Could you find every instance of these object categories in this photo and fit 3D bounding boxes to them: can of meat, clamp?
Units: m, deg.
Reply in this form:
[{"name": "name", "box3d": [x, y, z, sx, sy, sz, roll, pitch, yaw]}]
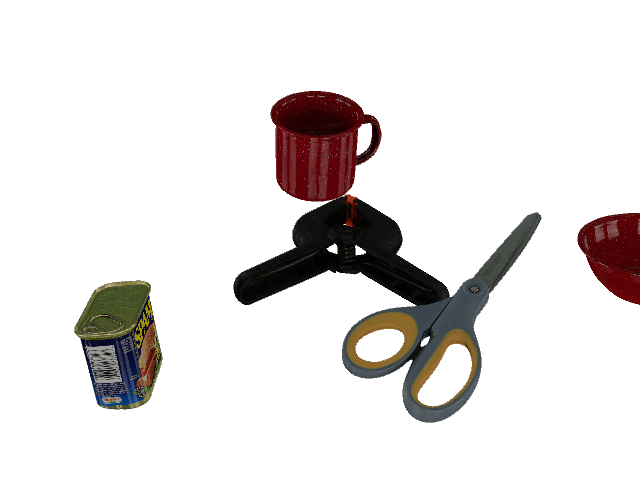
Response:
[{"name": "can of meat", "box3d": [-0.187, 0.099, 1.008, 0.057, 0.084, 0.102, -5, 25, 6]}, {"name": "clamp", "box3d": [0.031, 0.010, 0.892, 0.164, 0.036, 0.209, 6, 22, 9]}]

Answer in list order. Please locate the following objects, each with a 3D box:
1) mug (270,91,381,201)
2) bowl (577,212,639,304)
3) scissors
[{"name": "mug", "box3d": [0.007, -0.096, 1.082, 0.117, 0.081, 0.093, -14, 40, -20]}, {"name": "bowl", "box3d": [0.359, 0.026, 1.157, 0.162, 0.055, 0.162, -1, 26, 0]}, {"name": "scissors", "box3d": [0.080, 0.037, 0.700, 0.096, 0.016, 0.201, 12, 44, 15]}]
